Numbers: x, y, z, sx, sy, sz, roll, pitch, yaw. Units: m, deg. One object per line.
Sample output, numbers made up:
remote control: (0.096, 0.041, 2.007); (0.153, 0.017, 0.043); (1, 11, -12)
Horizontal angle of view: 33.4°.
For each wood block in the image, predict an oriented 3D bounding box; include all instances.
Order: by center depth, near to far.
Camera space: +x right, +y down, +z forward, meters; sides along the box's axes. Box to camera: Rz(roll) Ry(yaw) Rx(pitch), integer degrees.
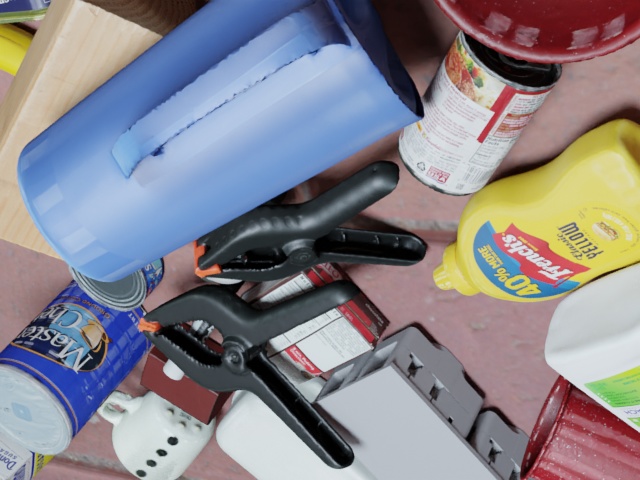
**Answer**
wood block: (-0.175, -0.095, 0.772); (0.090, 0.090, 0.206); (22, 123, -25)

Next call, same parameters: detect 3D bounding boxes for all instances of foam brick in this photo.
foam brick: (-0.119, 0.122, 0.988); (0.078, 0.052, 0.051); (31, 135, 7)

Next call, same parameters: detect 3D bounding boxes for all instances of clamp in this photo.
clamp: (-0.005, 0.001, 0.782); (0.172, 0.039, 0.120); (-15, 141, 18)
clamp: (-0.056, 0.099, 0.872); (0.210, 0.036, 0.164); (7, 112, 30)

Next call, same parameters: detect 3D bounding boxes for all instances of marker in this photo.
marker: (-0.099, 0.071, 0.925); (0.020, 0.020, 0.121); (35, 108, 2)

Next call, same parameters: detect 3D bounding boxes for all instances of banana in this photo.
banana: (-0.247, -0.144, 0.871); (0.198, 0.037, 0.069); (22, 149, 17)

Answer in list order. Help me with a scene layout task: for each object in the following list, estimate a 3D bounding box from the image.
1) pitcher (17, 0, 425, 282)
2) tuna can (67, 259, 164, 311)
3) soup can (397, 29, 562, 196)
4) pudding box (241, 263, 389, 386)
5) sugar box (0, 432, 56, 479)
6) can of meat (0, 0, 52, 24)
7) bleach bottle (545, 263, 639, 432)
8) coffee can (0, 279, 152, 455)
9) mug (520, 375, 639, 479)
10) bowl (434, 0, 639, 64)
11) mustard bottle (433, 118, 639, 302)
pitcher: (-0.069, -0.073, 0.660); (0.243, 0.145, 0.149); (-31, 137, 15)
tuna can: (-0.184, 0.020, 0.961); (0.086, 0.033, 0.086); (17, 131, 20)
soup can: (0.099, -0.085, 0.681); (0.068, 0.068, 0.102); (33, 135, 4)
pudding box: (-0.012, 0.067, 0.890); (0.090, 0.039, 0.114); (48, 132, -10)
sugar box: (-0.274, 0.189, 1.048); (0.048, 0.176, 0.093); (35, 134, 3)
can of meat: (-0.234, -0.210, 0.794); (0.102, 0.057, 0.084); (2, 123, 29)
bleach bottle: (0.271, 0.117, 0.716); (0.250, 0.068, 0.103); (37, 143, -18)
coffee can: (-0.234, 0.114, 0.989); (0.103, 0.140, 0.103); (17, 131, 20)
mug: (0.208, 0.142, 0.789); (0.081, 0.093, 0.117); (23, 101, 7)
bowl: (0.132, -0.182, 0.593); (0.162, 0.055, 0.162); (17, 131, 20)
mustard bottle: (0.151, -0.005, 0.718); (0.096, 0.058, 0.192); (41, 137, -22)
